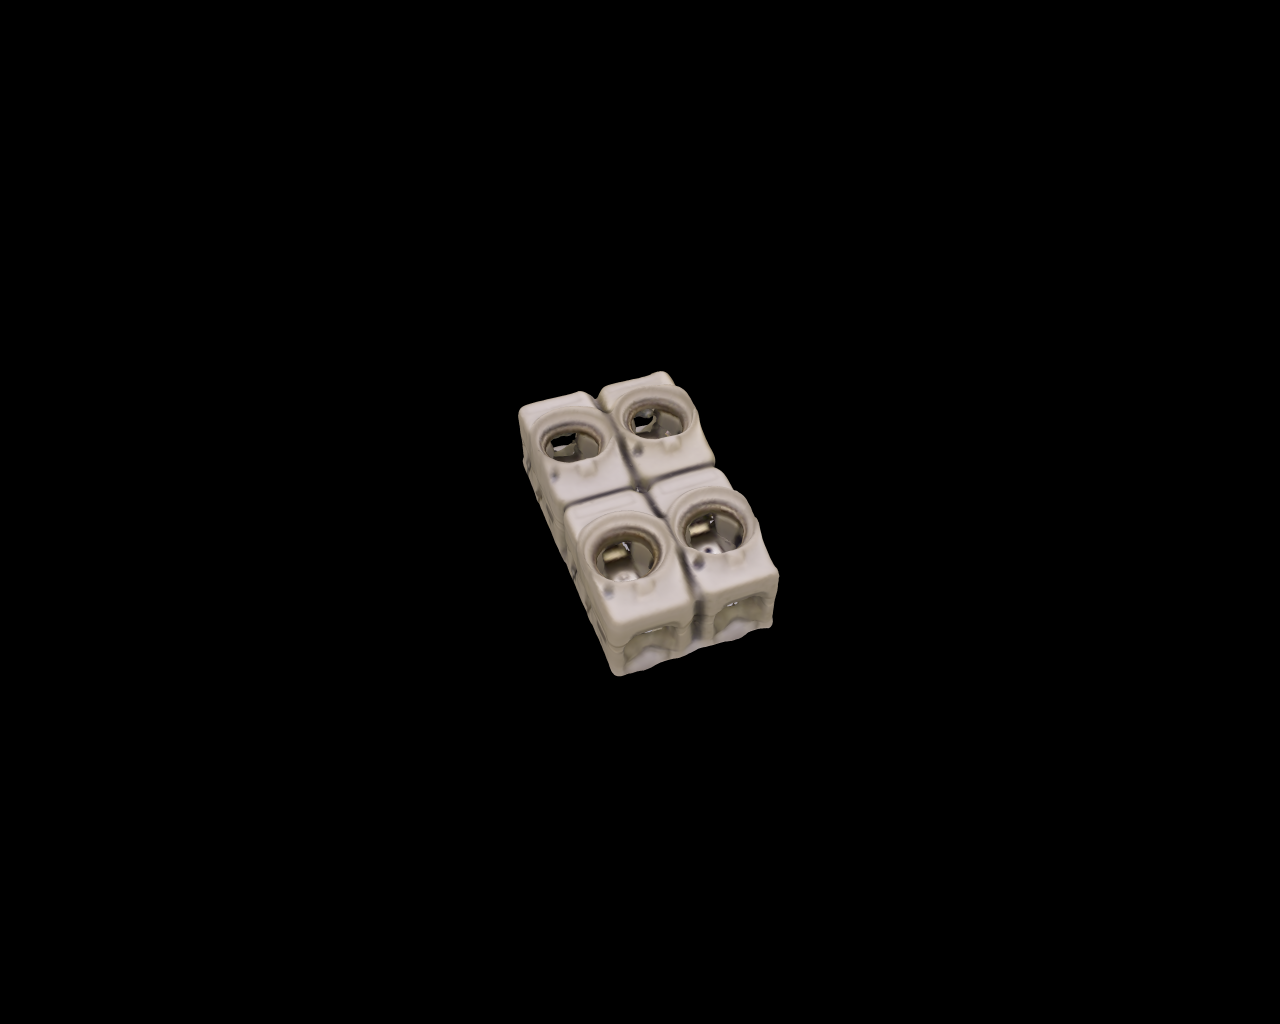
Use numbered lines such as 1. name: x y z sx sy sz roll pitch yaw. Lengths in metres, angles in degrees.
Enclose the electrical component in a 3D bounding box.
1. electrical component: 0.001 -0.003 0.650 0.105 0.186 0.060 -16 -39 -13
